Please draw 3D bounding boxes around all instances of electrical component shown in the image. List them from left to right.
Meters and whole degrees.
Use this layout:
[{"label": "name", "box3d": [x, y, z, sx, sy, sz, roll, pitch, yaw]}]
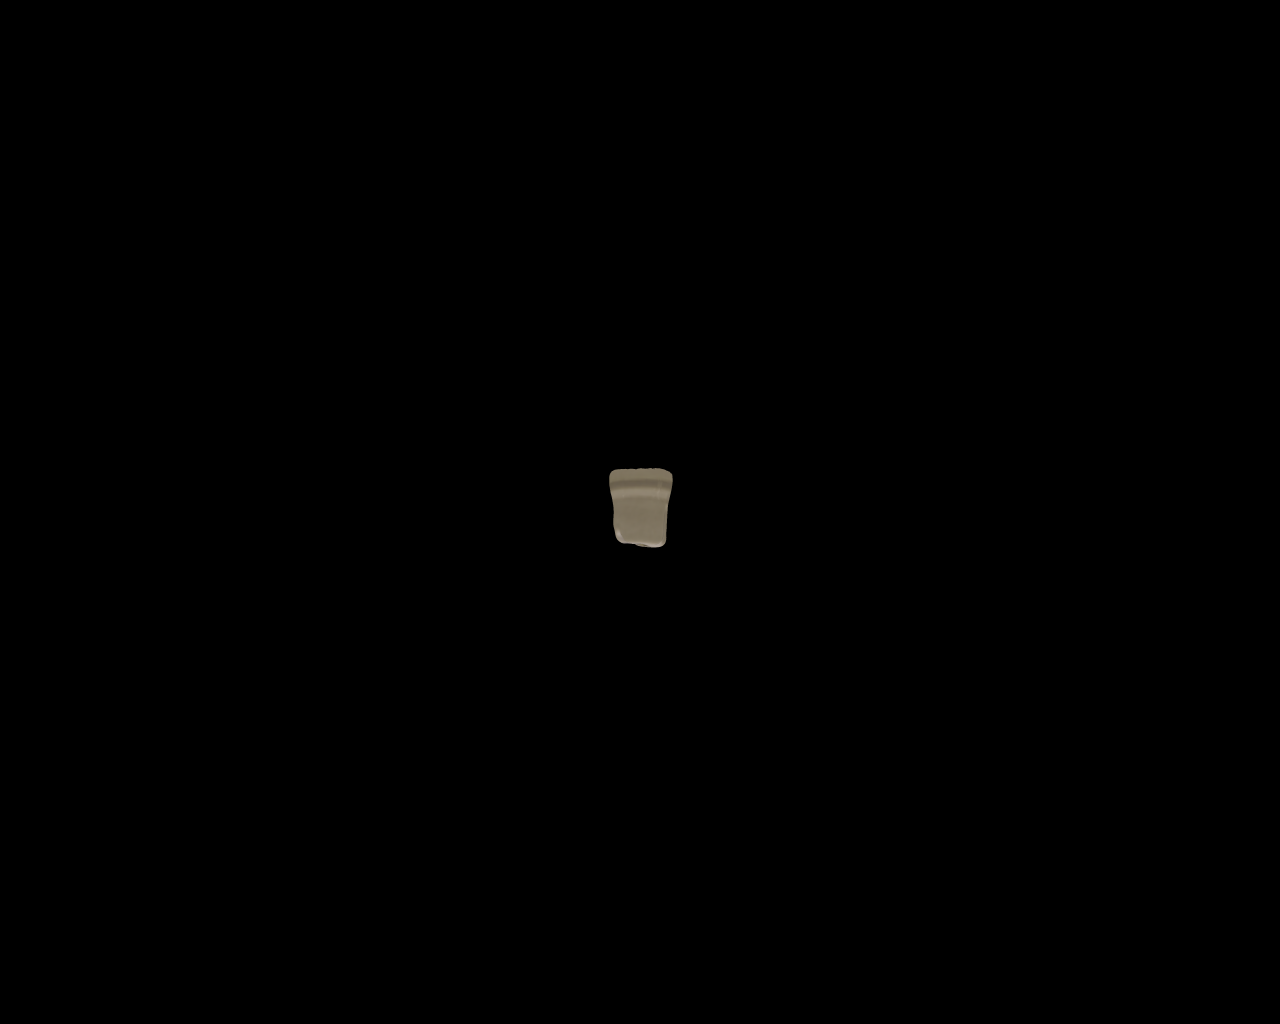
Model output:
[{"label": "electrical component", "box3d": [0.001, -0.003, 0.650, 0.040, 0.046, 0.040, 0, -7, 0]}]
